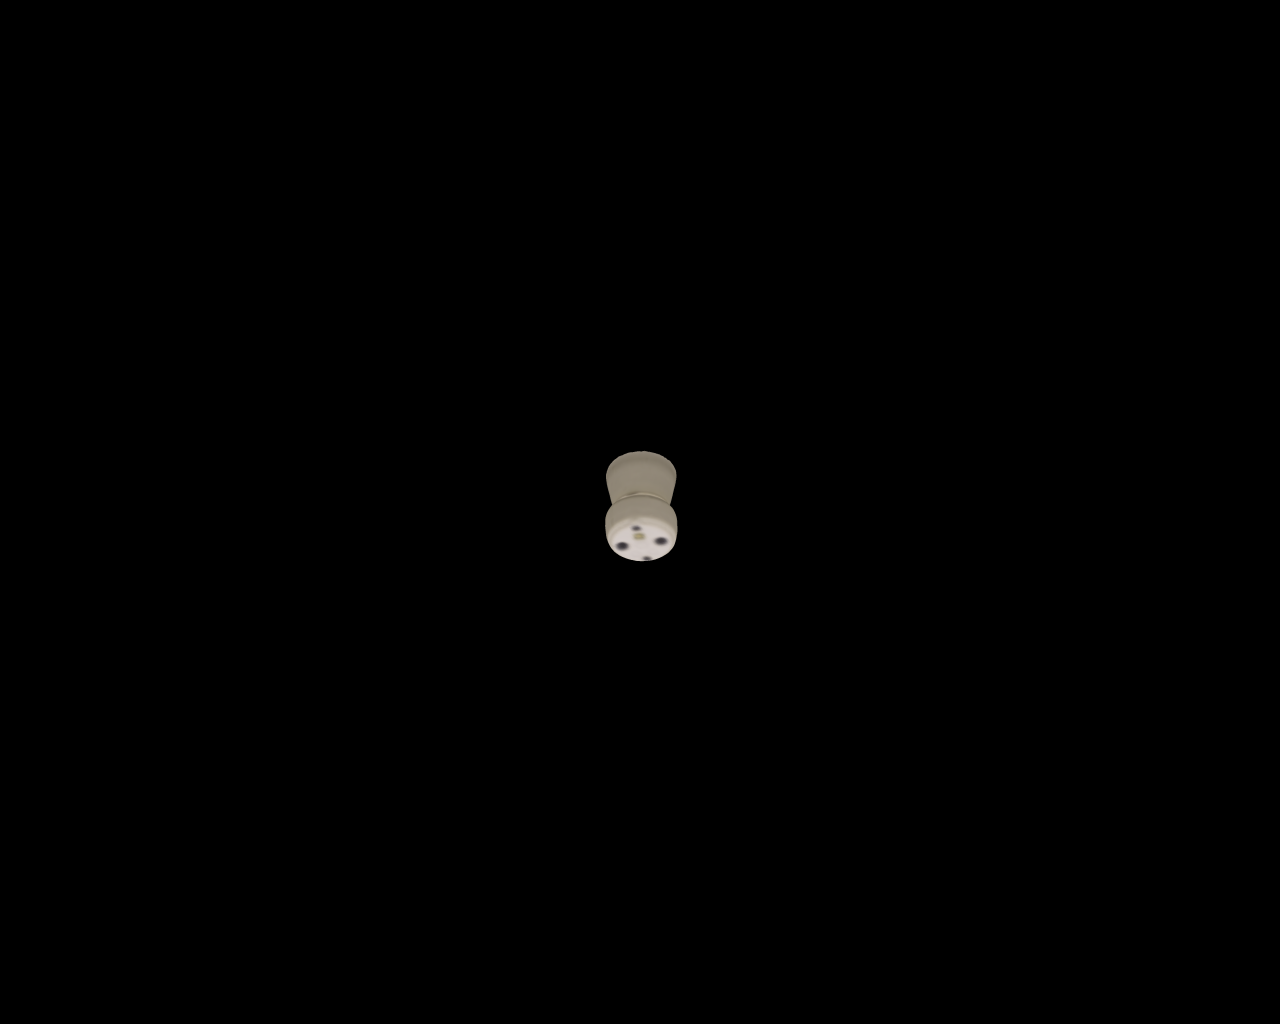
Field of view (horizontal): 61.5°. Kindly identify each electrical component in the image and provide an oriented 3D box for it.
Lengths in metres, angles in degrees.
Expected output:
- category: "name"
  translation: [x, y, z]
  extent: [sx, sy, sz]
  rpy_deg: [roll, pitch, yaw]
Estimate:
- category: "electrical component"
  translation: [0.001, -0.003, 0.650]
  extent: [0.045, 0.055, 0.044]
  rpy_deg: [0, -39, 0]
